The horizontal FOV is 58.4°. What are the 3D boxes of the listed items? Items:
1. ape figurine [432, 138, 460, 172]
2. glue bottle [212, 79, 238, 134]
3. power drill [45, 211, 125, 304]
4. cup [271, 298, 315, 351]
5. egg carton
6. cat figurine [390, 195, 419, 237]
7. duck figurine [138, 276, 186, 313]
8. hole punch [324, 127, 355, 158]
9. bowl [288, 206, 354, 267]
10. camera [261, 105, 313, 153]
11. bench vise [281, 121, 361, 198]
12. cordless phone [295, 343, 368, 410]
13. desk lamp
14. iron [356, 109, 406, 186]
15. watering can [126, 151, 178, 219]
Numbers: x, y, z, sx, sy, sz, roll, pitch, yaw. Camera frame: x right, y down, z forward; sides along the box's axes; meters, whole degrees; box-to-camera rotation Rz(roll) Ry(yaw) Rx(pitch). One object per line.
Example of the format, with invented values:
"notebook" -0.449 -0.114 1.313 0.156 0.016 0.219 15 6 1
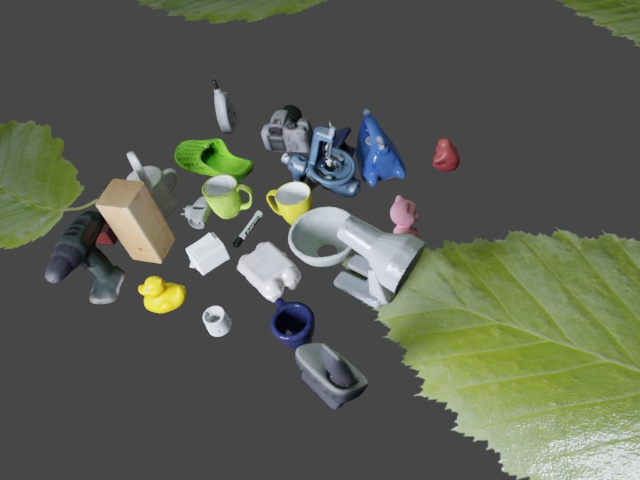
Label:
"ape figurine" 0.322 -0.225 1.469 0.078 0.092 0.076 -31 51 -14
"glue bottle" -0.287 -0.400 1.690 0.037 0.173 0.078 3 51 15
"power drill" -0.541 0.055 1.337 0.075 0.209 0.229 -5 50 8
"cup" -0.057 0.183 1.204 0.092 0.095 0.117 -30 51 -13
"egg carton" -0.117 0.072 1.326 0.107 0.069 0.150 -37 53 -19
"cat figurine" 0.191 -0.038 1.322 0.067 0.118 0.128 7 52 17
"duck figurine" -0.369 0.117 1.330 0.104 0.086 0.077 -9 49 5
"hole punch" 0.031 -0.251 1.552 0.100 0.091 0.109 14 55 22
"bowl" 0.012 0.005 1.352 0.167 0.075 0.167 -6 50 7
"camera" -0.084 -0.330 1.636 0.143 0.101 0.137 6 52 17
"bench vise" -0.009 -0.196 1.429 0.207 0.220 0.121 0 51 12
"cordless phone" 0.013 0.228 1.092 0.147 0.185 0.094 33 63 32
"desk lamp" 0.118 0.048 1.202 0.202 0.214 0.118 24 59 28
"iron" 0.142 -0.265 1.508 0.118 0.142 0.258 -15 49 -1
"watering can" -0.461 -0.144 1.497 0.100 0.194 0.173 28 61 30
